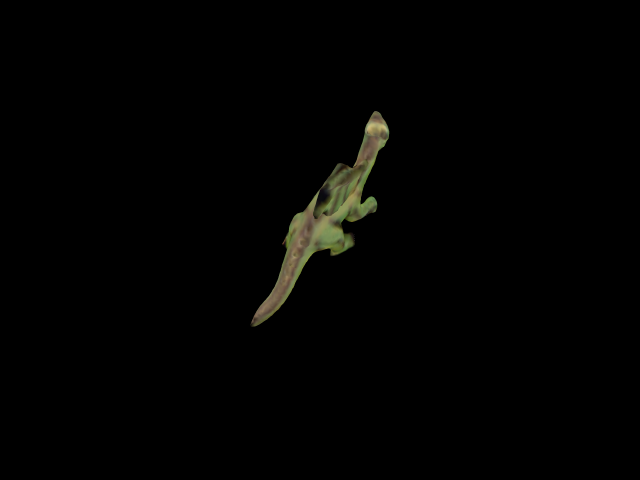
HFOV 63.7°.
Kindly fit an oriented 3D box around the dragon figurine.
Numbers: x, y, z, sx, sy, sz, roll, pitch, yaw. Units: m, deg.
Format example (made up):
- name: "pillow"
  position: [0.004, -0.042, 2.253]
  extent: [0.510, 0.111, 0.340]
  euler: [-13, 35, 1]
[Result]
- name: "dragon figurine"
  position: [0.003, -0.043, 0.850]
  extent: [0.123, 0.416, 0.238]
  euler: [30, -19, 11]
